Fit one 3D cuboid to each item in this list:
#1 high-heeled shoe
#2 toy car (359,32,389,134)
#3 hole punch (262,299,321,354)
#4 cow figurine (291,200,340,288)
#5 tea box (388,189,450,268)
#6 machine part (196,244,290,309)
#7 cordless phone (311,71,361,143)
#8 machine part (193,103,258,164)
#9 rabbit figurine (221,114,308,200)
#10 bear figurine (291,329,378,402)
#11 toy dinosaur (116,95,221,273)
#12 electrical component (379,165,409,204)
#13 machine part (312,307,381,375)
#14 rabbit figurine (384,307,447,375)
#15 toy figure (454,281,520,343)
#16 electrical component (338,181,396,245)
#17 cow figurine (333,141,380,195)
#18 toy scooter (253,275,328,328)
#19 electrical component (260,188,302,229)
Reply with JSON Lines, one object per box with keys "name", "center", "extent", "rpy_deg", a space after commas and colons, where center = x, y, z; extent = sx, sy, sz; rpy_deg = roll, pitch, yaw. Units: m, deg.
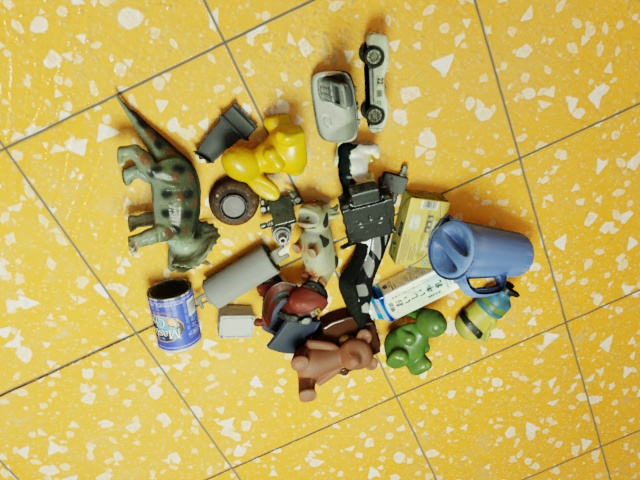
{"name": "high-heeled shoe", "center": [0.121, 0.076, 1.269], "extent": [0.145, 0.086, 0.248], "rpy_deg": [-22, 115, -25]}
{"name": "toy car", "center": [0.114, -0.320, 1.104], "extent": [0.056, 0.074, 0.201], "rpy_deg": [-6, 113, -4]}
{"name": "hole punch", "center": [-0.067, 0.217, 1.302], "extent": [0.115, 0.092, 0.142], "rpy_deg": [29, 103, -22]}
{"name": "cow figurine", "center": [-0.002, -0.004, 1.207], "extent": [0.086, 0.127, 0.194], "rpy_deg": [11, 135, 30]}
{"name": "tea box", "center": [0.228, -0.025, 1.248], "extent": [0.098, 0.068, 0.169], "rpy_deg": [8, 113, -11]}
{"name": "machine part", "center": [-0.181, 0.083, 1.234], "extent": [0.243, 0.079, 0.079], "rpy_deg": [-31, 113, 7]}
{"name": "cordless phone", "center": [0.044, -0.257, 1.063], "extent": [0.089, 0.184, 0.146], "rpy_deg": [-12, 114, -7]}
{"name": "machine part", "center": [-0.201, -0.214, 1.128], "extent": [0.139, 0.039, 0.084], "rpy_deg": [-40, 117, 8]}
{"name": "rabbit figurine", "center": [-0.120, -0.168, 1.116], "extent": [0.173, 0.122, 0.162], "rpy_deg": [-20, 138, -20]}
{"name": "bear figurine", "center": [0.038, 0.289, 1.263], "extent": [0.196, 0.132, 0.120], "rpy_deg": [-9, 103, 3]}
{"name": "toy dinosaur", "center": [-0.314, -0.095, 1.125], "extent": [0.192, 0.131, 0.404], "rpy_deg": [-6, 110, -18]}
{"name": "electrical component", "center": [0.165, -0.130, 1.220], "extent": [0.063, 0.021, 0.094], "rpy_deg": [14, 111, -12]}
{"name": "machine part", "center": [0.067, 0.254, 1.351], "extent": [0.179, 0.056, 0.179], "rpy_deg": [-3, 112, -7]}
{"name": "rabbit figurine", "center": [0.247, 0.225, 1.310], "extent": [0.121, 0.159, 0.170], "rpy_deg": [27, 125, -20]}
{"name": "toy figure", "center": [0.415, 0.176, 1.353], "extent": [0.089, 0.082, 0.180], "rpy_deg": [33, 113, 1]}
{"name": "electrical component", "center": [0.101, -0.062, 1.155], "extent": [0.115, 0.058, 0.134], "rpy_deg": [-17, 133, 0]}
{"name": "cow figurine", "center": [0.074, -0.135, 1.180], "extent": [0.098, 0.068, 0.167], "rpy_deg": [2, 112, -7]}
{"name": "toy scooter", "center": [-0.078, 0.148, 1.213], "extent": [0.184, 0.135, 0.075], "rpy_deg": [11, 143, 25]}
{"name": "electrical component", "center": [-0.089, -0.070, 1.189], "extent": [0.102, 0.045, 0.078], "rpy_deg": [-9, 78, 0]}
